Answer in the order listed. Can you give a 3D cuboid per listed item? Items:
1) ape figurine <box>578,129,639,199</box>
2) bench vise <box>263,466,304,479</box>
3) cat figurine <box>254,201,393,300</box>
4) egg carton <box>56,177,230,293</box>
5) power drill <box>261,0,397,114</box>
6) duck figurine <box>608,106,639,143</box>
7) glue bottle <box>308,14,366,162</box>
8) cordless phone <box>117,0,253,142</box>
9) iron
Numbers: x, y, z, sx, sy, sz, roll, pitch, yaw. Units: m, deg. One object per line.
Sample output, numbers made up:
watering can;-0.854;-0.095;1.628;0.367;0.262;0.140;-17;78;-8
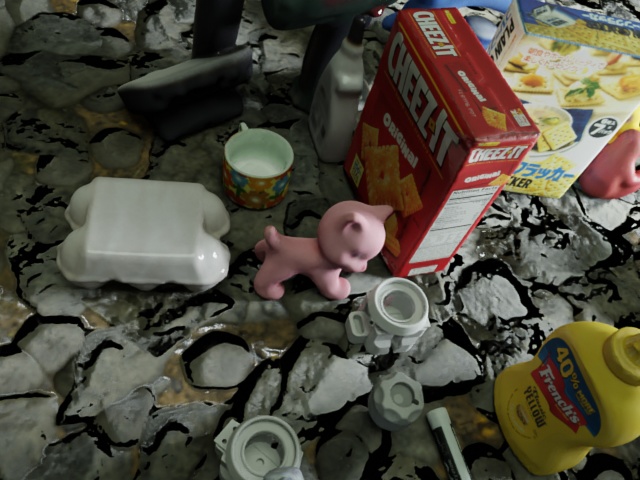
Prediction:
ape figurine;0.370;-0.099;0.712;0.076;0.092;0.077;-19;63;-24
bench vise;-0.006;0.235;0.315;0.122;0.220;0.207;-24;65;-26
cat figurine;0.005;0.002;0.538;0.128;0.118;0.067;0;56;-14
egg carton;-0.159;-0.003;0.532;0.150;0.069;0.107;2;56;-12
power drill;0.039;-0.246;0.660;0.230;0.208;0.075;-17;62;-23
duck figurine;0.385;-0.157;0.758;0.078;0.086;0.104;-14;61;-22
glue bottle;0.024;-0.167;0.624;0.037;0.173;0.078;-5;58;-16
cordless phone;-0.139;-0.209;0.605;0.148;0.185;0.094;-35;70;-30
iron;0.221;-0.282;0.769;0.258;0.141;0.118;3;56;-12
